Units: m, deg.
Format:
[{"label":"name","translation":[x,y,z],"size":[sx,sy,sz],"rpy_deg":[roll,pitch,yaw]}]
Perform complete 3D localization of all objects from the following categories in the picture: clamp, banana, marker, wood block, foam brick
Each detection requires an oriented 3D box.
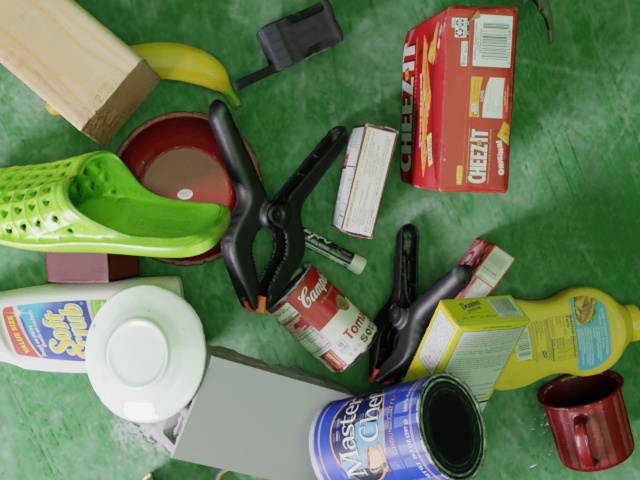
[{"label":"clamp","translation":[-0.043,-0.032,1.076],"size":[0.164,0.036,0.210],"rpy_deg":[-1,96,-35]},{"label":"banana","translation":[-0.178,-0.164,1.076],"size":[0.197,0.037,0.069],"rpy_deg":[-3,94,-7]},{"label":"clamp","translation":[0.098,0.077,1.100],"size":[0.039,0.120,0.171],"rpy_deg":[10,99,-27]},{"label":"marker","translation":[-0.007,0.001,1.123],"size":[0.121,0.020,0.020],"rpy_deg":[27,92,-8]},{"label":"wood block","translation":[-0.263,-0.193,1.013],"size":[0.206,0.091,0.090],"rpy_deg":[41,89,6]},{"label":"foam brick","translation":[-0.228,0.014,1.066],"size":[0.078,0.051,0.053],"rpy_deg":[1,96,25]}]

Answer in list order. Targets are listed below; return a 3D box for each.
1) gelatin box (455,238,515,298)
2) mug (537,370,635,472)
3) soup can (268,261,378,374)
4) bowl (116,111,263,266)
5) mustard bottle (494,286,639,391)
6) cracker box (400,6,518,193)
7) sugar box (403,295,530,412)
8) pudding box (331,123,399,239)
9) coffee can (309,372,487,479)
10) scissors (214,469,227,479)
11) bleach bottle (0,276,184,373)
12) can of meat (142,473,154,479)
[{"label":"gelatin box","translation":[0.158,0.043,1.120],"size":[0.030,0.073,0.089],"rpy_deg":[36,91,-9]},{"label":"mug","translation":[0.285,0.198,1.133],"size":[0.093,0.117,0.081],"rpy_deg":[-13,103,18]},{"label":"soup can","translation":[0.002,0.081,1.107],"size":[0.102,0.068,0.068],"rpy_deg":[44,89,-8]},{"label":"bowl","translation":[-0.136,-0.050,1.084],"size":[0.162,0.055,0.162],"rpy_deg":[-1,96,-6]},{"label":"mustard bottle","translation":[0.268,0.100,1.146],"size":[0.191,0.058,0.096],"rpy_deg":[-9,92,-6]},{"label":"cracker box","translation":[0.127,-0.131,1.028],"size":[0.072,0.214,0.164],"rpy_deg":[2,95,-6]},{"label":"sugar box","translation":[0.137,0.137,1.089],"size":[0.093,0.048,0.176],"rpy_deg":[-1,131,-30]},{"label":"pudding box","translation":[0.044,-0.061,1.087],"size":[0.039,0.090,0.113],"rpy_deg":[11,94,-8]},{"label":"coffee can","translation":[0.074,0.192,1.026],"size":[0.141,0.102,0.103],"rpy_deg":[-22,101,40]},{"label":"scissors","translation":[-0.021,0.295,1.152],"size":[0.201,0.016,0.096],"rpy_deg":[17,95,-8]},{"label":"bleach bottle","translation":[-0.262,0.095,1.081],"size":[0.250,0.068,0.102],"rpy_deg":[-5,97,-4]},{"label":"can of meat","translation":[-0.175,0.311,1.115],"size":[0.084,0.057,0.102],"rpy_deg":[38,91,-12]}]
